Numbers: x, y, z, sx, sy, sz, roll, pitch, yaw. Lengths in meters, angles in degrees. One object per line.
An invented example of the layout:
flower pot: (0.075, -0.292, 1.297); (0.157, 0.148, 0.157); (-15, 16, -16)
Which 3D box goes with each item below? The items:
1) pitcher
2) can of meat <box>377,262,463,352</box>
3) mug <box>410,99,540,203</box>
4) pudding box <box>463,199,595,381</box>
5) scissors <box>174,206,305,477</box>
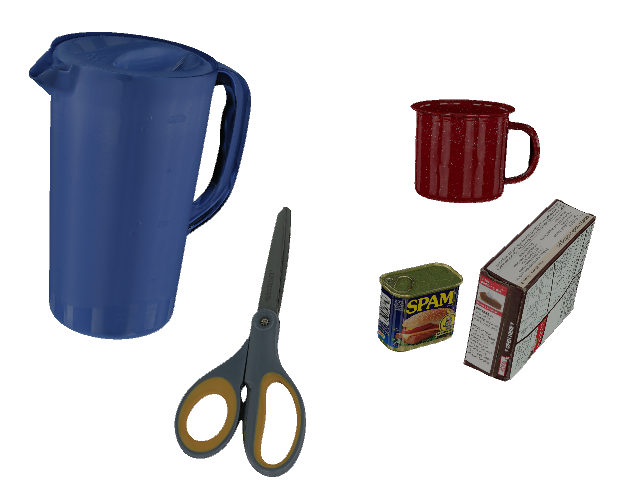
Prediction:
pitcher: (-0.155, -0.046, 0.897); (0.149, 0.243, 0.145); (14, 23, 9)
can of meat: (0.121, 0.083, 1.318); (0.101, 0.084, 0.057); (-11, 31, -26)
mug: (0.139, -0.080, 0.965); (0.117, 0.081, 0.093); (4, 16, 13)
pudding box: (0.151, 0.035, 0.766); (0.039, 0.090, 0.113); (24, 42, 27)
scissors: (-0.056, 0.068, 0.735); (0.096, 0.202, 0.016); (-10, -32, 2)
